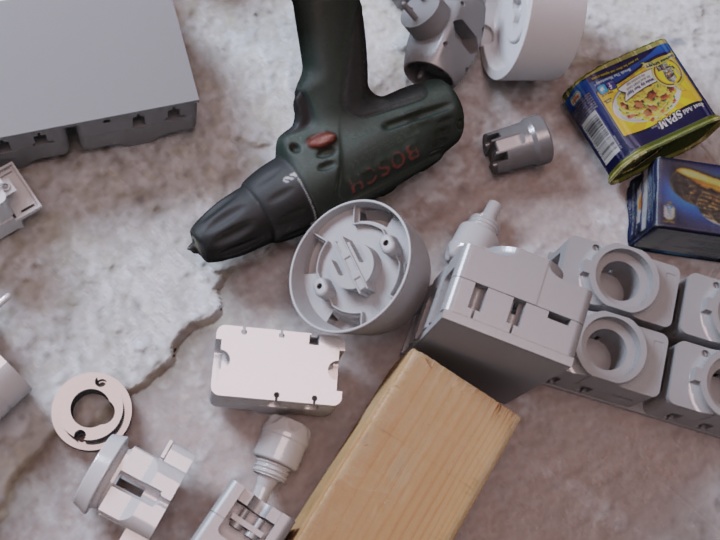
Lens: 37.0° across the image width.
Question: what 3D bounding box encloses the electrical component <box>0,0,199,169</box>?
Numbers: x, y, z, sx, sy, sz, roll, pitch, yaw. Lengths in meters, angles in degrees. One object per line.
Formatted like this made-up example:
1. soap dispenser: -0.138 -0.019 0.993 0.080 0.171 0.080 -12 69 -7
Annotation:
1. electrical component: -0.224 -0.143 0.800 0.186 0.060 0.105 -13 76 -13

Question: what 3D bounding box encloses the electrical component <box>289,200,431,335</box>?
1. electrical component: 0.000 0.000 0.764 0.099 0.064 0.099 -6 77 25

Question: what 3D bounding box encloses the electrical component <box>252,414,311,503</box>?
1. electrical component: -0.060 0.135 0.757 0.035 0.035 0.061 23 73 -2

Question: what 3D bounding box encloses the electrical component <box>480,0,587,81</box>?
1. electrical component: 0.143 -0.202 0.857 0.060 0.108 0.108 4 73 -15

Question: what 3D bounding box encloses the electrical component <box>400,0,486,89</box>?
1. electrical component: 0.059 -0.195 0.859 0.079 0.043 0.077 40 64 -41

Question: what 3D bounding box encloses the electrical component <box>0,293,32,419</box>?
1. electrical component: -0.276 0.035 0.741 0.138 0.052 0.073 42 71 5

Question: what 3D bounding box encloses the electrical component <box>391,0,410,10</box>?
1. electrical component: 0.045 -0.276 0.891 0.100 0.048 0.099 -34 81 -17

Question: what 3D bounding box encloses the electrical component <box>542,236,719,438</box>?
1. electrical component: 0.230 0.053 0.815 0.186 0.060 0.105 17 71 -4

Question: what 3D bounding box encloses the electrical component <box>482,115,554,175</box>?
1. electrical component: 0.125 -0.098 0.856 0.046 0.040 0.040 -17 77 -8

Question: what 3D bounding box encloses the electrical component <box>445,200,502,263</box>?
1. electrical component: 0.092 -0.027 0.831 0.035 0.035 0.061 30 69 0

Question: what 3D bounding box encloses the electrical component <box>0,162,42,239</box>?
1. electrical component: -0.273 -0.045 0.761 0.081 0.064 0.042 -34 82 -17

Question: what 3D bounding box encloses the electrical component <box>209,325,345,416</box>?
1. electrical component: -0.060 0.073 0.764 0.089 0.055 0.050 6 72 -7

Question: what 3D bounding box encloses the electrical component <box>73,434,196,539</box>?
1. electrical component: -0.155 0.146 0.725 0.057 0.058 0.078 29 71 -3

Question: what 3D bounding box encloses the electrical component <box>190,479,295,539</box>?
1. electrical component: -0.082 0.179 0.710 0.050 0.089 0.055 34 71 2

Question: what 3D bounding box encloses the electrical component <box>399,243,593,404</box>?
1. electrical component: 0.090 0.038 0.749 0.089 0.150 0.061 21 72 -3
